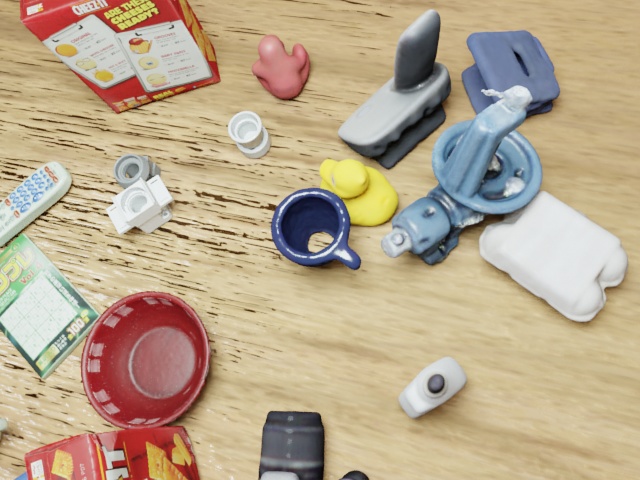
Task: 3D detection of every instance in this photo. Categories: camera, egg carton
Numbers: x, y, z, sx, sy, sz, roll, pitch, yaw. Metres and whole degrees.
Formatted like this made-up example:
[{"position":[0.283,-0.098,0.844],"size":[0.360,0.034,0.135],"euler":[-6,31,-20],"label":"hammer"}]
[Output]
[{"position":[-0.016,0.253,0.605],"size":[0.143,0.101,0.137],"euler":[-1,74,10],"label":"camera"},{"position":[0.261,0.014,0.644],"size":[0.150,0.069,0.107],"euler":[37,83,17],"label":"egg carton"}]

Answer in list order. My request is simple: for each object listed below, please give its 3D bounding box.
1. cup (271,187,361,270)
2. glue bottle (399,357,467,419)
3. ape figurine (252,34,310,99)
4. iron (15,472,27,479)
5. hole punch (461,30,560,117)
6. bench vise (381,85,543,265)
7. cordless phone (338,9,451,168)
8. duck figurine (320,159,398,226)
[{"position":[0.006,0.002,0.677],"size":[0.117,0.095,0.092],"euler":[38,83,18],"label":"cup"},{"position":[0.114,0.148,0.575],"size":[0.078,0.173,0.037],"euler":[-38,71,-2],"label":"glue bottle"},{"position":[-0.055,-0.236,0.758],"size":[0.077,0.092,0.076],"euler":[-5,73,9],"label":"ape figurine"},{"position":[-0.400,0.375,0.614],"size":[0.258,0.141,0.118],"euler":[-44,72,-4],"label":"iron"},{"position":[0.234,-0.207,0.701],"size":[0.101,0.091,0.108],"euler":[-20,72,4],"label":"hole punch"},{"position":[0.159,-0.056,0.602],"size":[0.121,0.220,0.207],"euler":[30,81,17],"label":"bench vise"},{"position":[0.084,-0.178,0.669],"size":[0.094,0.185,0.147],"euler":[43,85,18],"label":"cordless phone"},{"position":[0.044,-0.065,0.695],"size":[0.104,0.086,0.077],"euler":[28,80,16],"label":"duck figurine"}]
